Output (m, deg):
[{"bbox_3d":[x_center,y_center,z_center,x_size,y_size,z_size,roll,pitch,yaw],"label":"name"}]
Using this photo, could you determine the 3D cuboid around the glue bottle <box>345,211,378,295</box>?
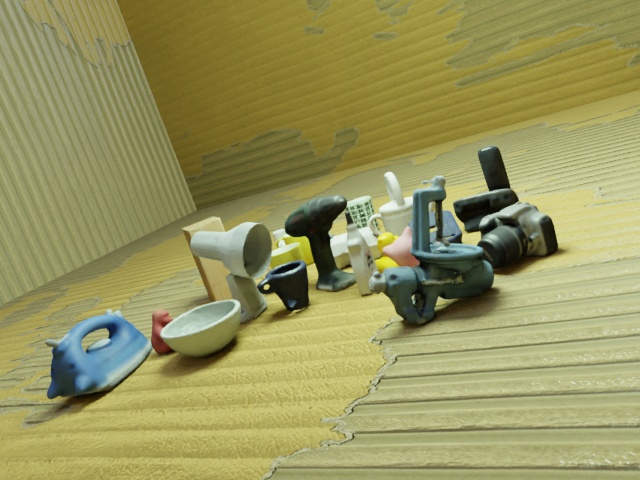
[{"bbox_3d":[0.080,0.022,1.180,0.037,0.173,0.078,-14,13,20],"label":"glue bottle"}]

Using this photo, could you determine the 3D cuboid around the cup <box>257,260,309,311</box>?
[{"bbox_3d":[-0.070,0.107,1.213,0.118,0.095,0.091,-26,14,-29],"label":"cup"}]

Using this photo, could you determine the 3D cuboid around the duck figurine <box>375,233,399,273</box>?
[{"bbox_3d":[0.149,0.028,1.257,0.077,0.086,0.105,-6,17,44],"label":"duck figurine"}]

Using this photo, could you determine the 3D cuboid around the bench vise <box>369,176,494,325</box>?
[{"bbox_3d":[0.178,0.018,0.943,0.208,0.220,0.121,-25,14,-28],"label":"bench vise"}]

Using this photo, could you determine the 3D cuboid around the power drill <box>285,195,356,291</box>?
[{"bbox_3d":[0.012,0.005,1.274,0.076,0.208,0.228,-27,15,-33],"label":"power drill"}]

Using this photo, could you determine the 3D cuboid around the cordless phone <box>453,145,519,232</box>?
[{"bbox_3d":[0.379,-0.123,1.346,0.147,0.185,0.094,-13,14,24],"label":"cordless phone"}]

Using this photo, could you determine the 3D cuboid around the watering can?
[{"bbox_3d":[0.200,-0.073,1.368,0.173,0.194,0.100,-23,13,-19],"label":"watering can"}]

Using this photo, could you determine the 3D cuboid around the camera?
[{"bbox_3d":[0.349,-0.008,1.086,0.137,0.101,0.142,-25,14,-26],"label":"camera"}]

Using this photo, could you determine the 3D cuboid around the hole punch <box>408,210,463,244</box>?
[{"bbox_3d":[0.256,-0.009,1.252,0.108,0.091,0.101,-18,12,3],"label":"hole punch"}]

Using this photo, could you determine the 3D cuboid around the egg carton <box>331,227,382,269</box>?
[{"bbox_3d":[0.087,0.019,1.428,0.150,0.069,0.107,-17,12,8],"label":"egg carton"}]

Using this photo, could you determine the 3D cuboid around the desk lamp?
[{"bbox_3d":[-0.191,0.072,1.267,0.202,0.214,0.118,-11,14,30],"label":"desk lamp"}]

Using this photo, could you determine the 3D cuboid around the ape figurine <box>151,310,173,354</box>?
[{"bbox_3d":[-0.332,0.193,1.232,0.076,0.092,0.078,-18,12,3],"label":"ape figurine"}]

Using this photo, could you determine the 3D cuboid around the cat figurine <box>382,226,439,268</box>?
[{"bbox_3d":[0.189,0.032,1.106,0.127,0.118,0.067,-5,18,47],"label":"cat figurine"}]

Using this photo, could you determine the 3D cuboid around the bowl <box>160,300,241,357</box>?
[{"bbox_3d":[-0.227,0.186,1.145,0.167,0.075,0.167,-18,12,4],"label":"bowl"}]

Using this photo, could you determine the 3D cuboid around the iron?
[{"bbox_3d":[-0.451,0.217,1.182,0.118,0.141,0.259,-13,13,23],"label":"iron"}]
